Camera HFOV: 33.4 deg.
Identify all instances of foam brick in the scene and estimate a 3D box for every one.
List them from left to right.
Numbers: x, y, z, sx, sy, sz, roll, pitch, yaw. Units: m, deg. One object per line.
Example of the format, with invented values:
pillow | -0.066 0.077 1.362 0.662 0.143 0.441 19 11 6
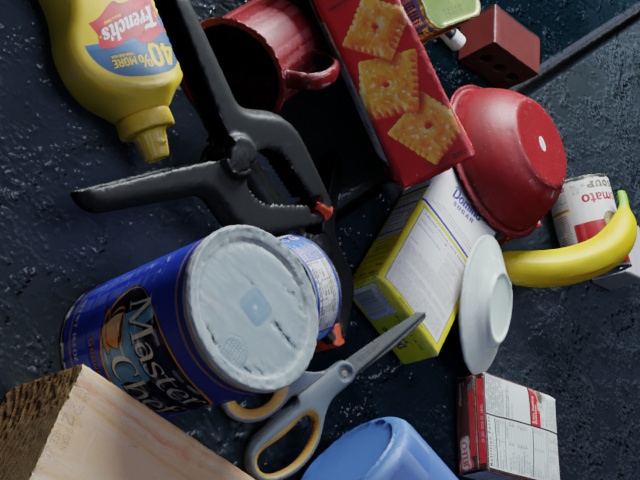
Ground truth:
foam brick | 0.190 -0.203 1.136 0.078 0.053 0.051 26 57 -35

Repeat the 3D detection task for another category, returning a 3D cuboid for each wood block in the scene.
wood block | -0.105 0.173 0.651 0.206 0.091 0.090 41 49 -27

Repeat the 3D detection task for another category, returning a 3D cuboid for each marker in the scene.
marker | 0.104 -0.238 1.087 0.121 0.020 0.020 40 49 -28

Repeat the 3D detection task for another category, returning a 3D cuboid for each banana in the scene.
banana | 0.254 0.012 1.072 0.197 0.037 0.070 -23 53 -26

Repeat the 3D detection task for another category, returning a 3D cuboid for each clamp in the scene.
clamp | -0.073 -0.053 0.758 0.209 0.036 0.164 39 68 -37
clamp | -0.006 0.001 0.863 0.120 0.039 0.171 -18 92 -42

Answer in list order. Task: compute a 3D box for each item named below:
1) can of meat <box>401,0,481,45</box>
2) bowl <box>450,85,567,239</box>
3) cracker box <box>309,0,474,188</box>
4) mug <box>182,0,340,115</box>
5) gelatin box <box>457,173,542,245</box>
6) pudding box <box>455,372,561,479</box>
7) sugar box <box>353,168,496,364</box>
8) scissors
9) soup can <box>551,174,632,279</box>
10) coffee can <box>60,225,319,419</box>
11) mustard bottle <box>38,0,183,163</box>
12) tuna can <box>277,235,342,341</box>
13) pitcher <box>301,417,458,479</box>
can of meat | 0.092 -0.214 1.017 0.101 0.084 0.057 -30 95 -48
bowl | 0.192 -0.085 1.034 0.161 0.055 0.162 26 53 -42
cracker box | 0.051 -0.154 0.899 0.164 0.072 0.214 -71 137 -85
mug | -0.040 -0.140 0.834 0.081 0.117 0.093 -47 141 -50
gelatin box | 0.180 -0.043 1.076 0.073 0.030 0.089 -19 88 -49
pudding box | 0.171 0.177 0.971 0.113 0.039 0.090 21 60 -37
sugar box | 0.094 0.017 0.953 0.093 0.048 0.176 53 41 -18
scissors | -0.001 0.094 0.814 0.096 0.016 0.201 47 60 -11
soup can | 0.289 -0.013 1.147 0.068 0.069 0.102 2 72 -45
coffee can | -0.085 0.059 0.681 0.102 0.141 0.103 20 61 -40
mustard bottle | -0.148 -0.147 0.762 0.096 0.058 0.191 -18 88 -46
tuna can | -0.026 0.039 0.790 0.033 0.086 0.086 -16 86 -49
pitcher | 0.082 0.260 0.791 0.243 0.145 0.149 52 32 -12
